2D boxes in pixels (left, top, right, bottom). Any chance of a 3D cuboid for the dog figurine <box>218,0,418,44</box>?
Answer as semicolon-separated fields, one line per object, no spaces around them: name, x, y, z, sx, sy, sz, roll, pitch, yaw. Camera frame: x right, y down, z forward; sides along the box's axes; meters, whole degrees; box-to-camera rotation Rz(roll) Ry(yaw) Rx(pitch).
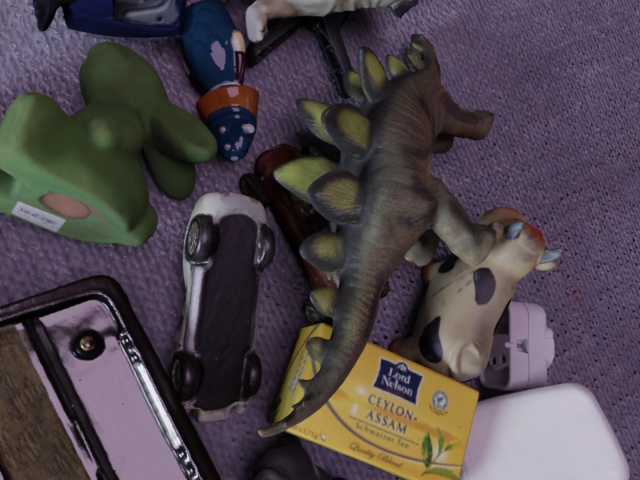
dog figurine;-0.003;-0.287;0.526;0.190;0.121;0.172;-22;81;-30

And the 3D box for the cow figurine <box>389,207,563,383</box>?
cow figurine;0.159;0.051;0.545;0.085;0.127;0.195;34;73;-18

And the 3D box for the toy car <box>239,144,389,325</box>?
toy car;-0.001;-0.002;0.530;0.089;0.053;0.202;-27;91;-27

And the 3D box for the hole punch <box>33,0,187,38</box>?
hole punch;-0.180;-0.243;0.480;0.092;0.116;0.142;20;72;-62

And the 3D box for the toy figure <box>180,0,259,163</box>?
toy figure;-0.091;-0.147;0.510;0.058;0.064;0.154;-13;85;-38

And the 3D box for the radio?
radio;-0.170;0.149;0.399;0.131;0.073;0.229;-25;86;-37

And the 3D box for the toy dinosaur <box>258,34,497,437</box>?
toy dinosaur;0.058;-0.045;0.498;0.198;0.105;0.471;27;57;-25

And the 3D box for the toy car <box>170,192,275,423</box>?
toy car;-0.087;0.059;0.473;0.073;0.056;0.201;7;88;-31

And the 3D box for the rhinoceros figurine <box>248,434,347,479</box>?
rhinoceros figurine;0.021;0.246;0.465;0.190;0.112;0.073;41;66;-3

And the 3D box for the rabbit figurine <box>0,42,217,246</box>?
rabbit figurine;-0.167;-0.091;0.445;0.159;0.121;0.170;22;59;-21

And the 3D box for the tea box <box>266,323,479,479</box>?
tea box;0.049;0.153;0.490;0.169;0.068;0.098;24;70;-12
